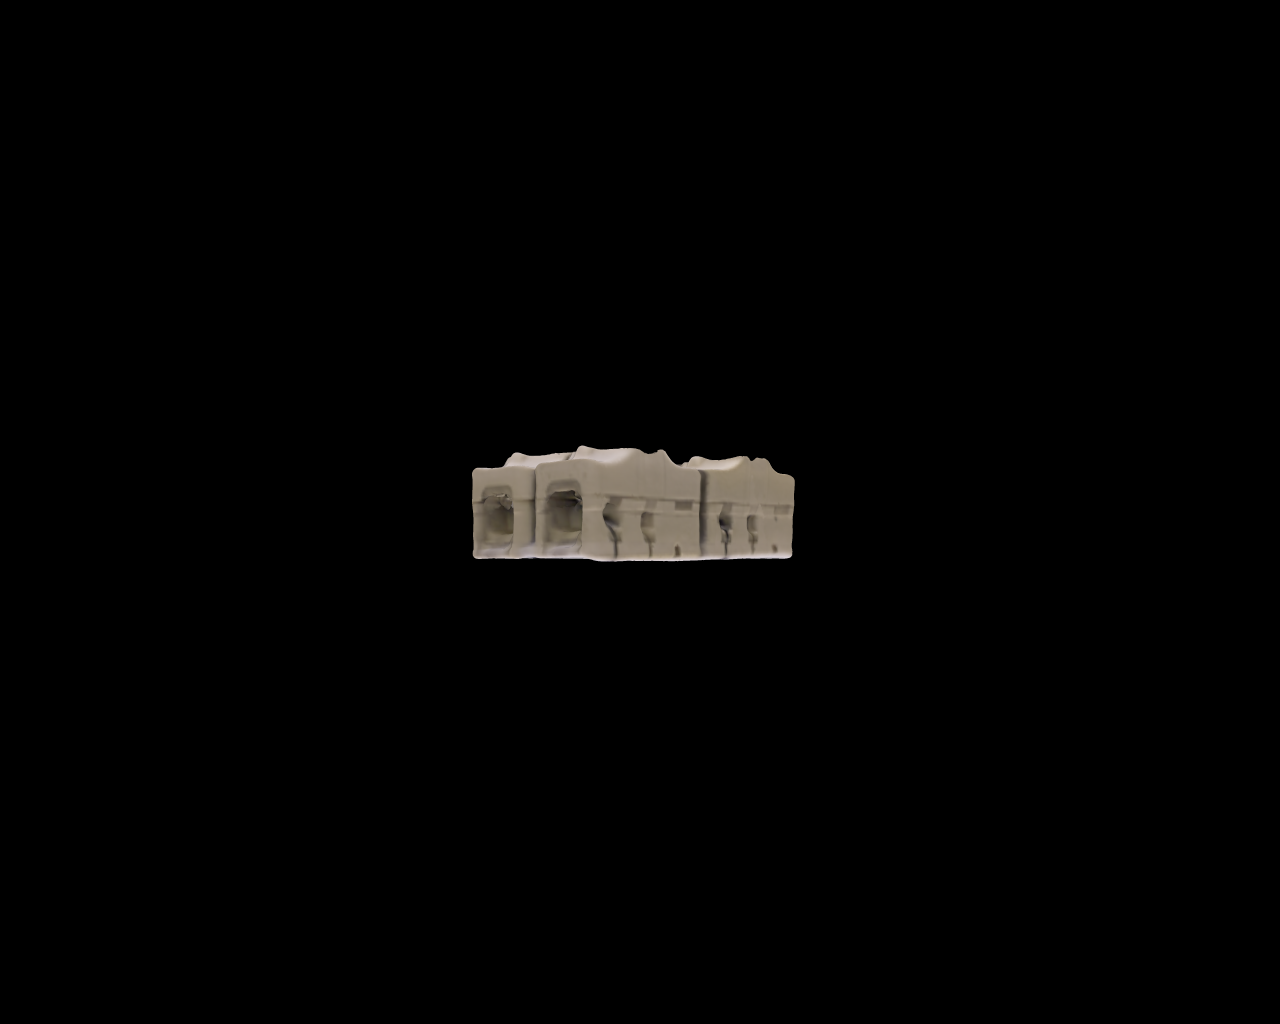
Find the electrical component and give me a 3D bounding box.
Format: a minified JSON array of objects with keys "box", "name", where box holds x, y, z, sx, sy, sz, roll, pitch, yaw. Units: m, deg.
[{"box":[0.001,-0.003,0.650,0.105,0.060,0.186,-2,-3,43],"name":"electrical component"}]
